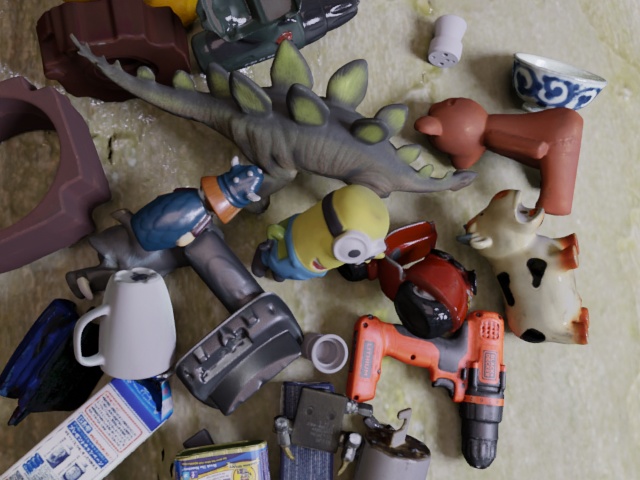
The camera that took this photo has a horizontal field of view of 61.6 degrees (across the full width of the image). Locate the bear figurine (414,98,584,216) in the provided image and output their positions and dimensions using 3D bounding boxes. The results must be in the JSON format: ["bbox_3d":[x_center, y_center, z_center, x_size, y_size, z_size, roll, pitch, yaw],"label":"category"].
[{"bbox_3d":[0.224,-0.113,0.684,0.196,0.120,0.131,5,117,21],"label":"bear figurine"}]

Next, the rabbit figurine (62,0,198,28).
[{"bbox_3d":[-0.240,-0.308,0.686,0.162,0.173,0.122,-21,75,39],"label":"rabbit figurine"}]

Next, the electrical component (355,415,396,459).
[{"bbox_3d":[0.075,0.257,0.640,0.063,0.021,0.094,-42,86,-9],"label":"electrical component"}]

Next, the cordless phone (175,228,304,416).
[{"bbox_3d":[-0.119,0.090,0.616,0.146,0.089,0.184,-39,94,-8],"label":"cordless phone"}]

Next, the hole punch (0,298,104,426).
[{"bbox_3d":[-0.305,0.125,0.609,0.092,0.115,0.142,31,78,12],"label":"hole punch"}]

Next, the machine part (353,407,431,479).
[{"bbox_3d":[0.066,0.300,0.587,0.079,0.079,0.243,13,91,0],"label":"machine part"}]

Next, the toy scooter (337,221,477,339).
[{"bbox_3d":[0.120,0.032,0.646,0.135,0.075,0.184,-30,44,-26],"label":"toy scooter"}]

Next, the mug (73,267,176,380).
[{"bbox_3d":[-0.211,0.087,0.586,0.109,0.081,0.107,-6,110,-35],"label":"mug"}]

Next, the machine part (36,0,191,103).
[{"bbox_3d":[-0.243,-0.223,0.652,0.179,0.179,0.056,-11,83,-5],"label":"machine part"}]

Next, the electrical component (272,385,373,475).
[{"bbox_3d":[0.001,0.200,0.576,0.102,0.045,0.078,19,79,1],"label":"electrical component"}]

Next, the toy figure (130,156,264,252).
[{"bbox_3d":[-0.133,-0.040,0.599,0.154,0.058,0.064,-25,104,-3],"label":"toy figure"}]

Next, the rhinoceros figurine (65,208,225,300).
[{"bbox_3d":[-0.211,0.016,0.657,0.190,0.073,0.112,-17,91,-8],"label":"rhinoceros figurine"}]

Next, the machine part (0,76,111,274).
[{"bbox_3d":[-0.372,-0.075,0.645,0.201,0.087,0.201,-26,73,-1],"label":"machine part"}]

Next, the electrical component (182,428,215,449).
[{"bbox_3d":[-0.114,0.274,0.616,0.075,0.047,0.119,-35,82,-9],"label":"electrical component"}]

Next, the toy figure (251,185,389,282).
[{"bbox_3d":[-0.004,-0.002,0.620,0.082,0.180,0.089,-16,89,-50],"label":"toy figure"}]

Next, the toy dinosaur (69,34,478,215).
[{"bbox_3d":[-0.036,-0.124,0.616,0.472,0.198,0.105,10,53,-6],"label":"toy dinosaur"}]

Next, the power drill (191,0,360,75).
[{"bbox_3d":[-0.056,-0.274,0.651,0.232,0.207,0.086,-20,103,4],"label":"power drill"}]

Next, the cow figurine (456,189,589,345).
[{"bbox_3d":[0.244,0.032,0.645,0.127,0.085,0.194,-11,105,27],"label":"cow figurine"}]

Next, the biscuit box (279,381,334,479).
[{"bbox_3d":[-0.018,0.266,0.616,0.063,0.059,0.202,2,78,-3],"label":"biscuit box"}]
